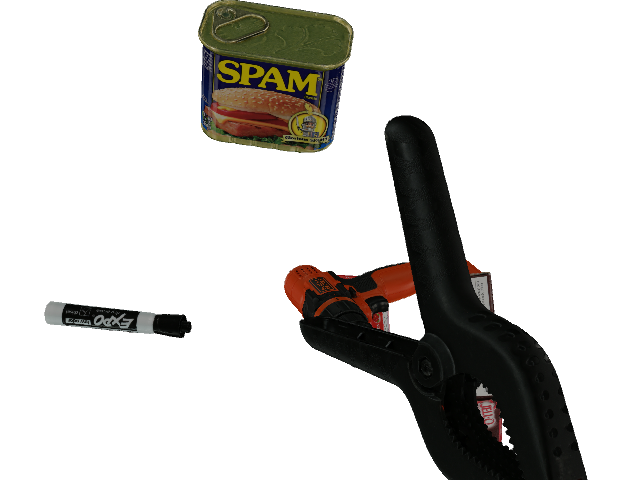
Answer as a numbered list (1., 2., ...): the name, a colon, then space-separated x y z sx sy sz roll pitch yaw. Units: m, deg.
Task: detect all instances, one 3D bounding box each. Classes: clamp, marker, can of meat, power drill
1. clamp: 0.066 0.050 0.533 0.036 0.165 0.210 -10 42 -33
2. marker: -0.163 0.064 0.859 0.121 0.020 0.020 5 1 12
3. can of meat: -0.033 -0.111 0.738 0.102 0.057 0.084 9 -43 0
4. power drill: 0.074 0.063 1.102 0.187 0.057 0.185 -10 27 -20

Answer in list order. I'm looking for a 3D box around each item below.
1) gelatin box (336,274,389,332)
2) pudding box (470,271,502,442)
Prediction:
1. gelatin box: 0.046 0.087 1.320 0.073 0.089 0.030 4 29 19
2. pudding box: 0.107 0.093 0.754 0.039 0.113 0.090 -4 -44 4
